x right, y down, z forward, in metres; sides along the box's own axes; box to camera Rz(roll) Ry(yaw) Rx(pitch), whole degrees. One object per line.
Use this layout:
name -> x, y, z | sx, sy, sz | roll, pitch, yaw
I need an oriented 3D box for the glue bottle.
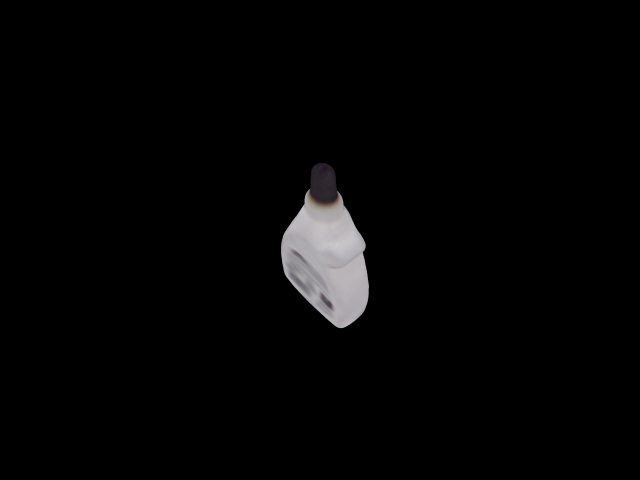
glue bottle -> 0.004, 0.001, 0.400 | 0.037, 0.173, 0.078 | -38, 68, -18
